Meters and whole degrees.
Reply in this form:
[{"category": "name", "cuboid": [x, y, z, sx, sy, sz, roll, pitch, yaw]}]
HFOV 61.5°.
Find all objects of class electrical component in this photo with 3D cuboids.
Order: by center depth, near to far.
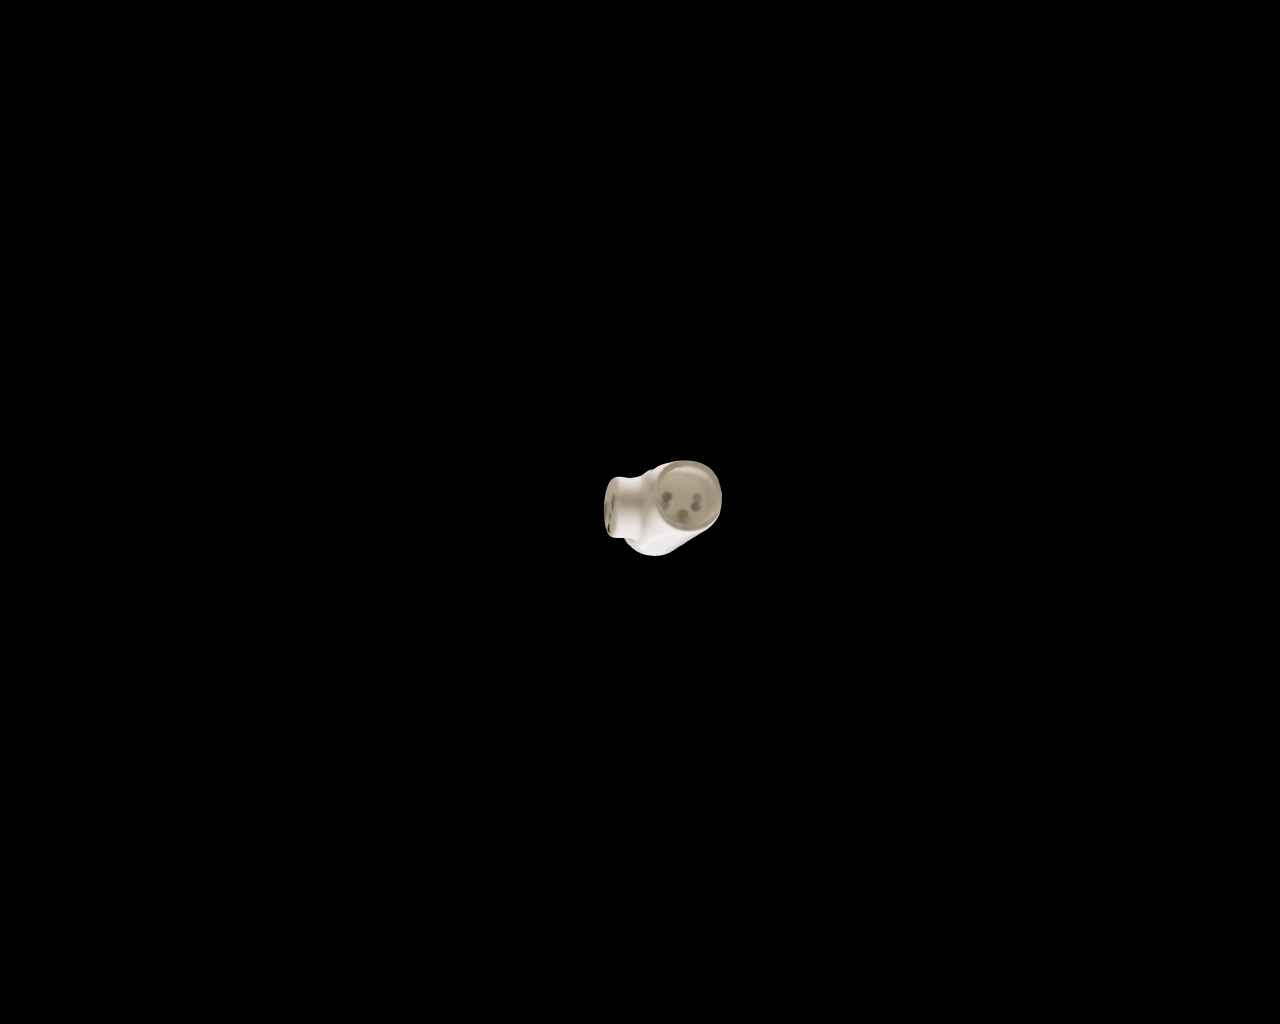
[{"category": "electrical component", "cuboid": [0.001, -0.003, 0.650, 0.079, 0.044, 0.077, 4, -14, -15]}]
